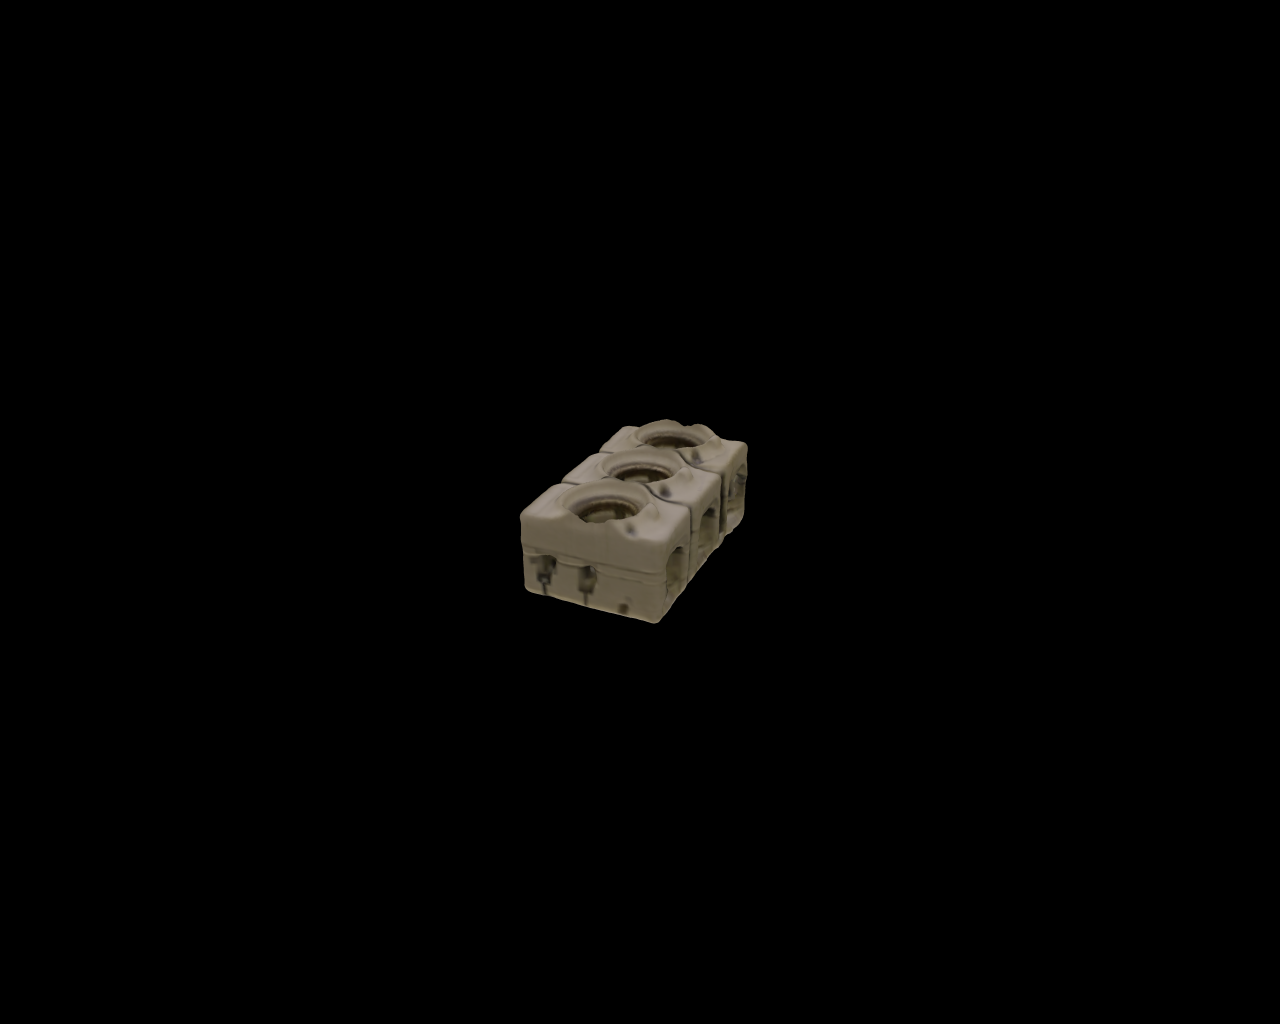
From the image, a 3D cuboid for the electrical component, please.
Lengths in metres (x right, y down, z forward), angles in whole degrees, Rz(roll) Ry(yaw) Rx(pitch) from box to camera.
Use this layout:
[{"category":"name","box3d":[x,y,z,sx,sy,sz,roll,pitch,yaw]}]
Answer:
[{"category":"electrical component","box3d":[0.001,-0.003,0.650,0.089,0.061,0.150,11,29,21]}]
